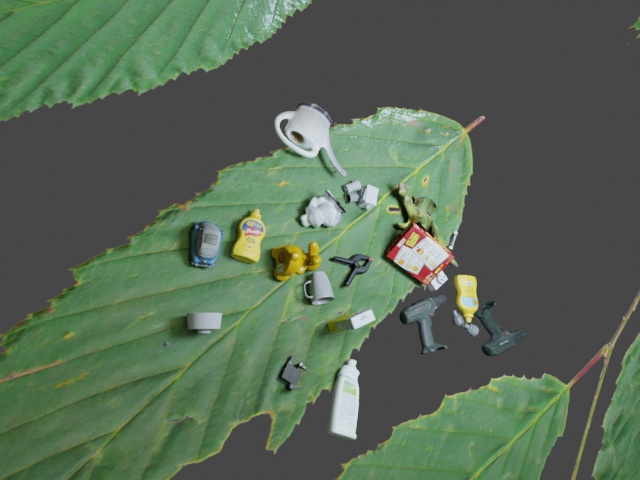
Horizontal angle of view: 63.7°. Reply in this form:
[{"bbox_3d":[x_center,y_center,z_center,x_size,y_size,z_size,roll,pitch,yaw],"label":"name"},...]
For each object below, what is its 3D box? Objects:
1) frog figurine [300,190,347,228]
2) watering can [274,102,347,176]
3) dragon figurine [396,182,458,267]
[{"bbox_3d":[0.006,-0.097,1.936,0.159,0.124,0.136,-40,104,3],"label":"frog figurine"},{"bbox_3d":[-0.016,-0.404,2.017,0.346,0.102,0.229,31,60,-13],"label":"watering can"},{"bbox_3d":[0.453,-0.084,2.153,0.406,0.120,0.248,40,50,-19],"label":"dragon figurine"}]
